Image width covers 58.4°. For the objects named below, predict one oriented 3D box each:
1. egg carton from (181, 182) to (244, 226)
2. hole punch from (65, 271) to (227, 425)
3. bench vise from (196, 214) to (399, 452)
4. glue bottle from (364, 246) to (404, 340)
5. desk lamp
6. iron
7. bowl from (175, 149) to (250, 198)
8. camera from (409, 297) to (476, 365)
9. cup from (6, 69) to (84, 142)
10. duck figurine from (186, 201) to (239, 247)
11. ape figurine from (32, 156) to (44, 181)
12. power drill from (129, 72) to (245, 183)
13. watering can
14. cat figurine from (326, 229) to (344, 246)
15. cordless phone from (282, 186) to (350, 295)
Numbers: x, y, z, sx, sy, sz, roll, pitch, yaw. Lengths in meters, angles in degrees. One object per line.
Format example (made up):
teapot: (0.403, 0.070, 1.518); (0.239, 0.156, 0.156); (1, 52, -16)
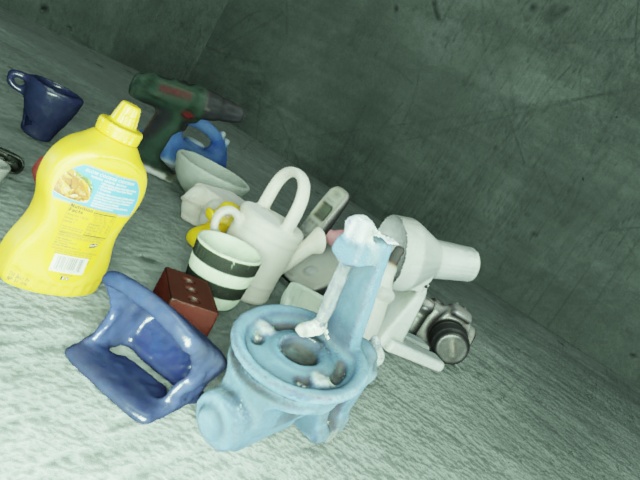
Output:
egg carton: (-0.177, -0.048, 1.033); (0.107, 0.069, 0.151); (35, 11, 23)
hole punch: (-0.134, 0.080, 0.474); (0.108, 0.091, 0.101); (34, 10, 18)
bench vise: (0.004, 0.078, 0.513); (0.121, 0.219, 0.208); (33, 10, 15)
glue bottle: (0.072, 0.083, 0.815); (0.037, 0.173, 0.077); (21, 14, -43)
desk lamp: (0.160, 0.082, 0.958); (0.204, 0.213, 0.117); (26, 11, -25)
iron: (-0.293, -0.227, 1.362); (0.118, 0.141, 0.259); (38, 12, 37)
bowl: (-0.233, -0.116, 1.188); (0.167, 0.074, 0.167); (30, 10, -5)
camera: (0.230, 0.167, 1.074); (0.143, 0.101, 0.137); (31, 10, 0)
cup: (-0.469, -0.219, 0.951); (0.118, 0.095, 0.091); (25, 11, -29)
duck figurine: (-0.152, -0.019, 0.919); (0.105, 0.086, 0.077); (20, 15, -47)
ape figurine: (-0.333, -0.099, 0.765); (0.078, 0.092, 0.076); (27, 11, -19)
power drill: (-0.297, -0.231, 1.180); (0.230, 0.208, 0.075); (26, 11, -26)
watering can: (-0.069, -0.013, 0.819); (0.100, 0.194, 0.173); (36, 12, 31)
cat figurine: (0.054, 0.032, 1.174); (0.127, 0.117, 0.067); (32, 10, 5)
cordless phone: (0.009, 0.004, 0.988); (0.094, 0.185, 0.147); (20, 14, -46)
